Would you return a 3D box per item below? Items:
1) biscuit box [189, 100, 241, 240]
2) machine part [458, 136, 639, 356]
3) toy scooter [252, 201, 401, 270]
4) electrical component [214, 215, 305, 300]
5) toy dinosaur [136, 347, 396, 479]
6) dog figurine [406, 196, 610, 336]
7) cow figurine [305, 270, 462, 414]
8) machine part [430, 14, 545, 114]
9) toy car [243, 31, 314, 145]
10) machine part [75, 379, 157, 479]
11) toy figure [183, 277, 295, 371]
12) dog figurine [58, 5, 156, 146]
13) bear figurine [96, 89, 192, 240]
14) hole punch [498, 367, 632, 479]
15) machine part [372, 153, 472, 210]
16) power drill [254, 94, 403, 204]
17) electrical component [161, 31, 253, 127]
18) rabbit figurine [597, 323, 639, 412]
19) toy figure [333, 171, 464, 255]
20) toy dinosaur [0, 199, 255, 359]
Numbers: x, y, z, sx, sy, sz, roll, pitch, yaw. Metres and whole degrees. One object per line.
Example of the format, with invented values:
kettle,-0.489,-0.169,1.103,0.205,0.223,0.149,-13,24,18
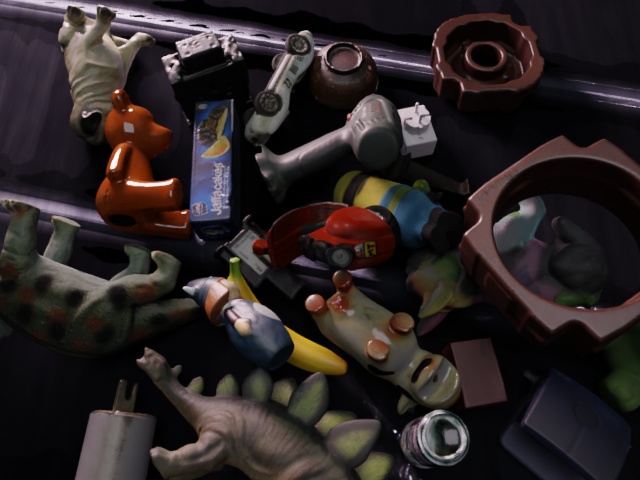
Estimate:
biscuit box,-0.148,-0.103,0.773,0.059,0.062,0.202,-4,66,1
machine part,0.270,0.005,0.579,0.201,0.087,0.201,-35,64,-4
toy scooter,-0.001,-0.002,0.655,0.135,0.075,0.184,-23,26,-36
electrical component,-0.075,0.031,0.715,0.119,0.048,0.075,39,73,-1
toy dinosaur,-0.015,0.265,0.585,0.472,0.105,0.198,40,68,10
dog figurine,0.217,0.055,0.670,0.219,0.108,0.192,-39,66,-10
cow figurine,0.079,0.132,0.642,0.195,0.127,0.085,33,69,30
machine part,0.259,-0.278,0.846,0.179,0.056,0.179,-1,65,2
toy car,-0.060,-0.233,0.820,0.056,0.073,0.202,30,67,-16
machine part,-0.234,0.280,0.595,0.079,0.079,0.243,2,66,2
toy figure,-0.096,0.088,0.626,0.155,0.064,0.058,38,56,26
dog figurine,-0.361,-0.246,0.833,0.173,0.121,0.190,14,85,47
bear figurine,-0.241,-0.108,0.751,0.132,0.120,0.196,2,61,-2
hole punch,0.283,0.215,0.608,0.142,0.092,0.116,37,68,20
machine part,0.146,-0.086,0.759,0.139,0.039,0.084,22,33,7
power drill,0.015,-0.133,0.750,0.207,0.085,0.232,-17,26,2
electrical component,-0.166,-0.241,0.797,0.115,0.134,0.058,-25,67,-7
rabbit figurine,0.402,0.121,0.600,0.159,0.170,0.121,-3,67,1
toy figure,0.094,-0.041,0.695,0.082,0.089,0.180,-40,35,-19
toy dinosaur,-0.304,0.077,0.672,0.405,0.131,0.192,21,84,0
